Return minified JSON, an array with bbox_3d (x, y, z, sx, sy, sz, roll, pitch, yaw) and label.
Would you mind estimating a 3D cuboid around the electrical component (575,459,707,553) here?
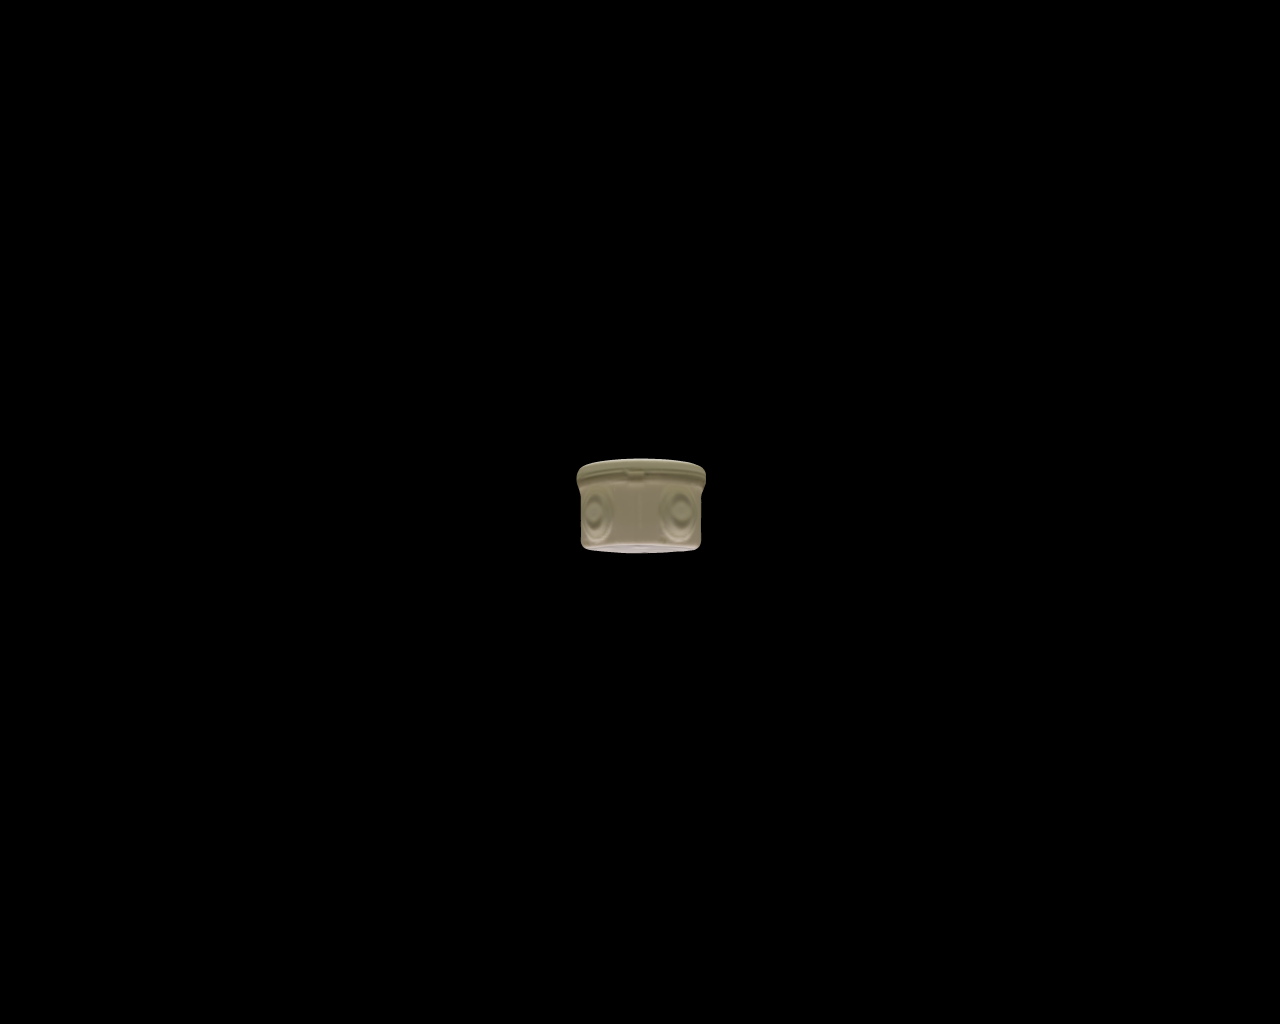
[{"bbox_3d":[0.001,-0.003,0.650,0.080,0.051,0.080,0,-6,0],"label":"electrical component"}]
